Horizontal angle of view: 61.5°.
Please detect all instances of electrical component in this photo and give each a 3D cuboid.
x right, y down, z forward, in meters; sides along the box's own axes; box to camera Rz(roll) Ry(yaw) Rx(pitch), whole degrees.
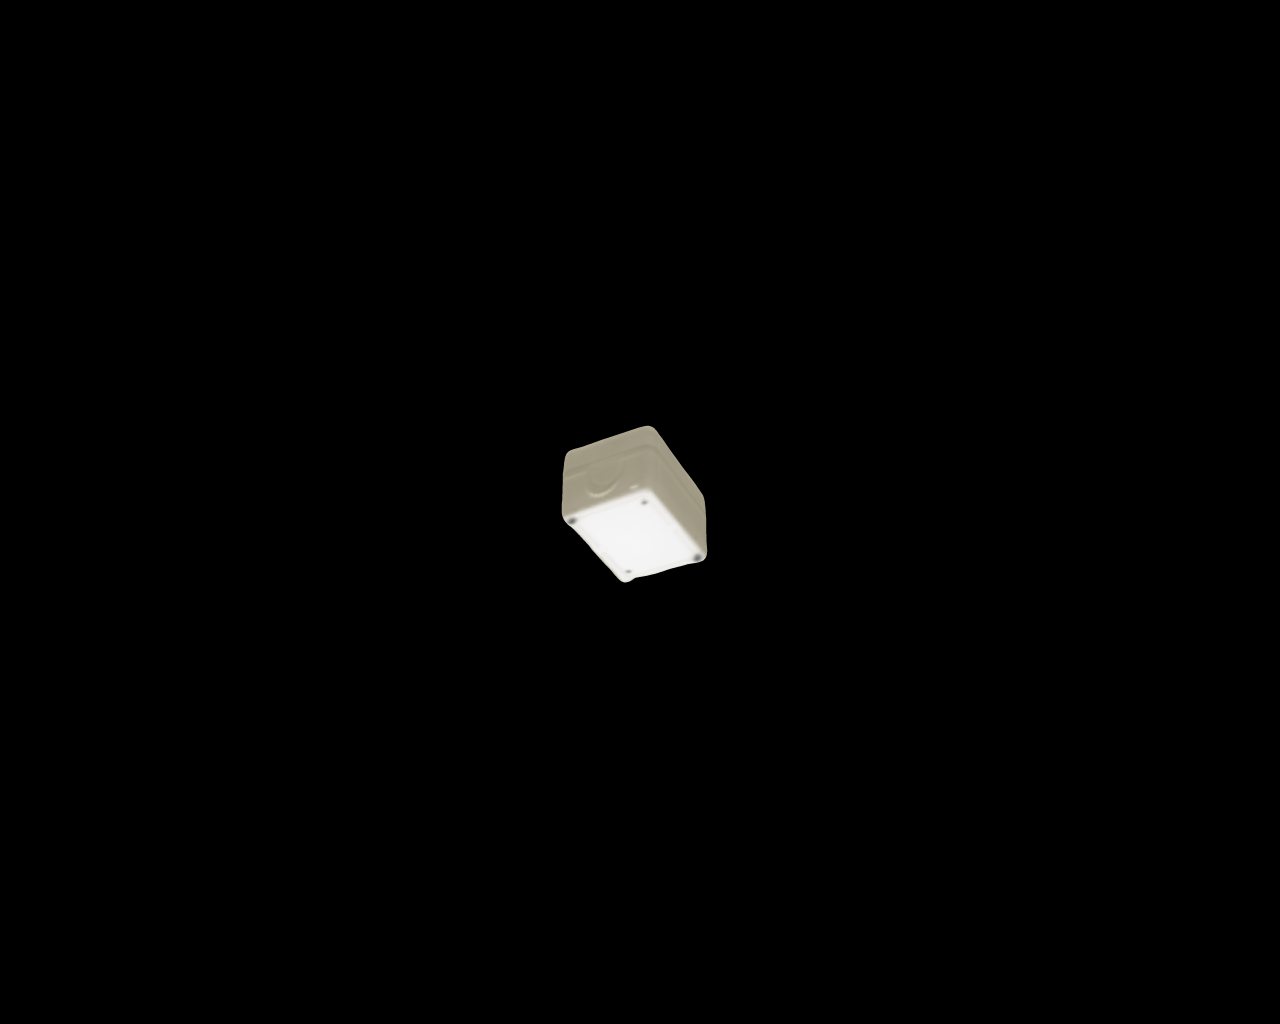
[{"bbox_3d":[0.001,-0.003,0.650,0.061,0.061,0.096,-17,-41,21],"label":"electrical component"}]
